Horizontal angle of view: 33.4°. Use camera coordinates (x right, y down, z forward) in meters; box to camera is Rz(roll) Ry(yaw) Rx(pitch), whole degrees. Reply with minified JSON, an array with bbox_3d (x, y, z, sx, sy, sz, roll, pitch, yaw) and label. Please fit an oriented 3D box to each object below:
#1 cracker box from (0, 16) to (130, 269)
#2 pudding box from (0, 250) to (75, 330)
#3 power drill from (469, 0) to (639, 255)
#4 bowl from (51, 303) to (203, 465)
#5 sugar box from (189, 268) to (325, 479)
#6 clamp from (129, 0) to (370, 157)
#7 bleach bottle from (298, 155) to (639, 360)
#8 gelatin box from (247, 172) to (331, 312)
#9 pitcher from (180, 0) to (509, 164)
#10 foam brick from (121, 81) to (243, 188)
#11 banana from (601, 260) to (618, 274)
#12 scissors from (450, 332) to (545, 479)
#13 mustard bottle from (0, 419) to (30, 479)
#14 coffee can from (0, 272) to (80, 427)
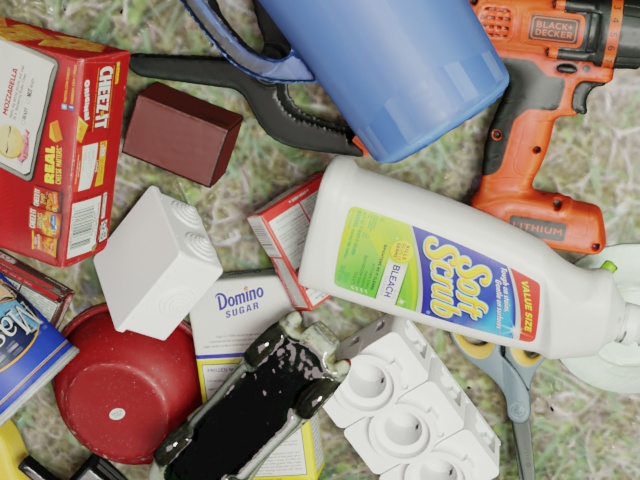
[{"bbox_3d":[-0.260,-0.089,0.835,0.214,0.072,0.164,17,111,21],"label":"cracker box"},{"bbox_3d":[-0.279,0.072,0.935,0.090,0.039,0.114,29,109,1],"label":"pudding box"},{"bbox_3d":[0.188,-0.087,0.785,0.184,0.057,0.188,9,107,11],"label":"power drill"},{"bbox_3d":[-0.167,0.137,0.927,0.162,0.055,0.162,3,110,10],"label":"bowl"},{"bbox_3d":[-0.053,0.114,0.893,0.093,0.048,0.176,-4,97,12],"label":"sugar box"},{"bbox_3d":[-0.032,-0.144,0.799,0.210,0.036,0.165,35,116,8],"label":"clamp"},{"bbox_3d":[0.116,0.021,0.773,0.251,0.068,0.103,16,115,6],"label":"bleach bottle"},{"bbox_3d":[-0.005,0.001,0.844,0.073,0.030,0.089,-34,105,-26],"label":"gelatin box"},{"bbox_3d":[0.011,-0.171,0.717,0.243,0.144,0.149,57,146,-5],"label":"pitcher"},{"bbox_3d":[-0.108,-0.083,0.841,0.078,0.053,0.051,23,112,3],"label":"foam brick"},{"bbox_3d":[0.126,0.029,0.836,0.198,0.037,0.069,13,89,14],"label":"banana"},{"bbox_3d":[0.144,0.127,0.870,0.096,0.016,0.202,10,100,15],"label":"scissors"},{"bbox_3d":[-0.282,0.251,0.986,0.096,0.058,0.191,-31,101,13],"label":"mustard bottle"},{"bbox_3d":[-0.280,0.076,0.860,0.103,0.102,0.140,-42,95,20],"label":"coffee can"}]
